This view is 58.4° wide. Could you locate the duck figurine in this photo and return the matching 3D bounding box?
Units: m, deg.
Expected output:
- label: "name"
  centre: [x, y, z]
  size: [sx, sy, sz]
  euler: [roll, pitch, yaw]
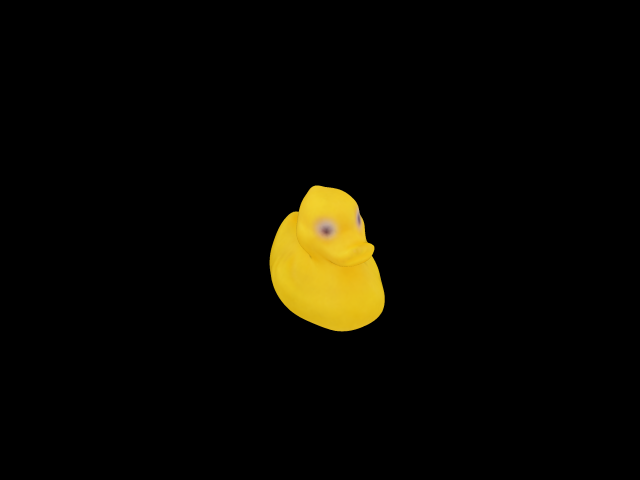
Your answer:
- label: "duck figurine"
  centre: [0.004, 0.001, 0.400]
  size: [0.078, 0.086, 0.104]
  euler: [-20, 40, -25]
